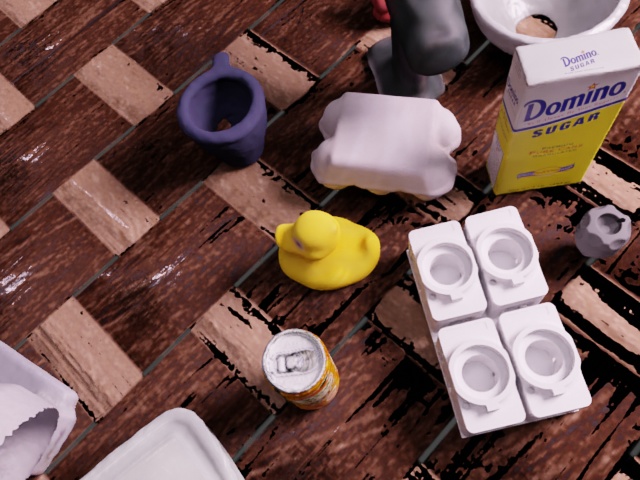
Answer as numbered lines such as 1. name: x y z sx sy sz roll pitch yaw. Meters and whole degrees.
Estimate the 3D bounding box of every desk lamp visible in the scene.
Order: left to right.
1. desk lamp: -0.295 0.151 0.466 0.202 0.214 0.118 26 73 17

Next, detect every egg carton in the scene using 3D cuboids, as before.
1. egg carton: 0.069 -0.096 0.596 0.150 0.069 0.107 7 69 11

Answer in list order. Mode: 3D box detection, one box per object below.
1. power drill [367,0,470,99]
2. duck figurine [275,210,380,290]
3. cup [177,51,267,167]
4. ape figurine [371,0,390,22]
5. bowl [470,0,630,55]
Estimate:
1. power drill: 0.084 -0.239 0.578 0.075 0.209 0.229 -16 66 1
2. duck figurine: 0.005 0.002 0.555 0.104 0.086 0.077 0 68 8
3. cup: -0.097 -0.133 0.621 0.091 0.095 0.117 -8 67 5
4. ape figurine: 0.085 -0.303 0.668 0.076 0.092 0.078 25 73 17
5. bowl: 0.246 -0.258 0.636 0.167 0.075 0.167 -3 67 7
